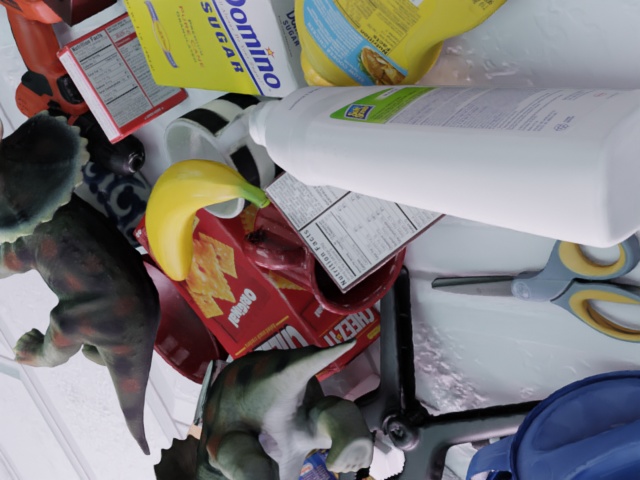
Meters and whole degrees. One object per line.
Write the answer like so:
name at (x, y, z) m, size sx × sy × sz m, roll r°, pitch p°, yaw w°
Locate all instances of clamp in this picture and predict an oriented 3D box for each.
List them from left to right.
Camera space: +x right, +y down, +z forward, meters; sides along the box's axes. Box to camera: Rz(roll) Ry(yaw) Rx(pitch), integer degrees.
clamp at (0.079, 0.145, 0.827) m, size 0.165 × 0.036 × 0.210 m, roll 37°, pitch 120°, yaw 24°

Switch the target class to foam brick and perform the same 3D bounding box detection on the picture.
foam brick at (-0.212, -0.228, 0.889) m, size 0.078 × 0.051 × 0.053 m, roll 43°, pitch 149°, yaw 17°

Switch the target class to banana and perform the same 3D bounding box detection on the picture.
banana at (-0.101, -0.018, 0.811) m, size 0.069 × 0.037 × 0.198 m, roll 53°, pitch 151°, yaw -1°

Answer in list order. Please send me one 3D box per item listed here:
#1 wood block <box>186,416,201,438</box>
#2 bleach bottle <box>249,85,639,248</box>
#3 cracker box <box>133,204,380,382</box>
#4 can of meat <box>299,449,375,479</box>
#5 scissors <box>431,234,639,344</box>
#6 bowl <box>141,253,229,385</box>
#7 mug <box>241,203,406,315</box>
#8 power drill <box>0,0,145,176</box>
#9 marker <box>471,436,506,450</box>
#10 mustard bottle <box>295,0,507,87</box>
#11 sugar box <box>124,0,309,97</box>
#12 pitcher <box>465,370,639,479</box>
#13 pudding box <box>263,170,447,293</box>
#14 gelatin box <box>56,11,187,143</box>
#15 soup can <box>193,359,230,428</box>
wood block at (-0.031, 0.236, 1.087) m, size 0.206 × 0.090 × 0.091 m, roll 46°, pitch 148°, yaw 12°
bleach bottle at (0.066, -0.057, 0.607) m, size 0.251 × 0.102 × 0.068 m, roll 13°, pitch 121°, yaw 38°
cracker box at (-0.061, 0.033, 0.935) m, size 0.214 × 0.072 × 0.164 m, roll 51°, pitch 150°, yaw 1°
can of meat at (0.022, 0.216, 0.983) m, size 0.058 × 0.101 × 0.084 m, roll -38°, pitch 86°, yaw 32°
scissors at (0.139, 0.016, 0.698) m, size 0.202 × 0.016 × 0.096 m, roll 17°, pitch 133°, yaw 45°
bowl at (-0.137, 0.069, 1.091) m, size 0.162 × 0.055 × 0.162 m, roll 35°, pitch 145°, yaw 28°
mug at (-0.005, 0.001, 0.787) m, size 0.082 × 0.117 × 0.093 m, roll 25°, pitch 120°, yaw 47°
power drill at (-0.240, -0.160, 0.993) m, size 0.185 × 0.057 × 0.188 m, roll 31°, pitch 143°, yaw 33°
marker at (0.155, 0.151, 0.812) m, size 0.020 × 0.020 × 0.121 m, roll 58°, pitch 149°, yaw -9°
mustard bottle at (0.035, -0.138, 0.637) m, size 0.096 × 0.058 × 0.192 m, roll 45°, pitch 150°, yaw -4°
sugar box at (-0.072, -0.156, 0.779) m, size 0.177 × 0.048 × 0.093 m, roll 15°, pitch 133°, yaw 48°
pitcher at (0.205, 0.215, 0.702) m, size 0.149 × 0.145 × 0.243 m, roll 38°, pitch 154°, yaw 55°
pudding box at (0.033, -0.033, 0.705) m, size 0.090 × 0.114 × 0.039 m, roll 53°, pitch -166°, yaw 0°
gelatin box at (-0.167, -0.138, 0.899) m, size 0.089 × 0.073 × 0.030 m, roll 58°, pitch 150°, yaw -10°
soup can at (-0.064, 0.159, 1.024) m, size 0.102 × 0.068 × 0.069 m, roll 17°, pitch 149°, yaw -8°
